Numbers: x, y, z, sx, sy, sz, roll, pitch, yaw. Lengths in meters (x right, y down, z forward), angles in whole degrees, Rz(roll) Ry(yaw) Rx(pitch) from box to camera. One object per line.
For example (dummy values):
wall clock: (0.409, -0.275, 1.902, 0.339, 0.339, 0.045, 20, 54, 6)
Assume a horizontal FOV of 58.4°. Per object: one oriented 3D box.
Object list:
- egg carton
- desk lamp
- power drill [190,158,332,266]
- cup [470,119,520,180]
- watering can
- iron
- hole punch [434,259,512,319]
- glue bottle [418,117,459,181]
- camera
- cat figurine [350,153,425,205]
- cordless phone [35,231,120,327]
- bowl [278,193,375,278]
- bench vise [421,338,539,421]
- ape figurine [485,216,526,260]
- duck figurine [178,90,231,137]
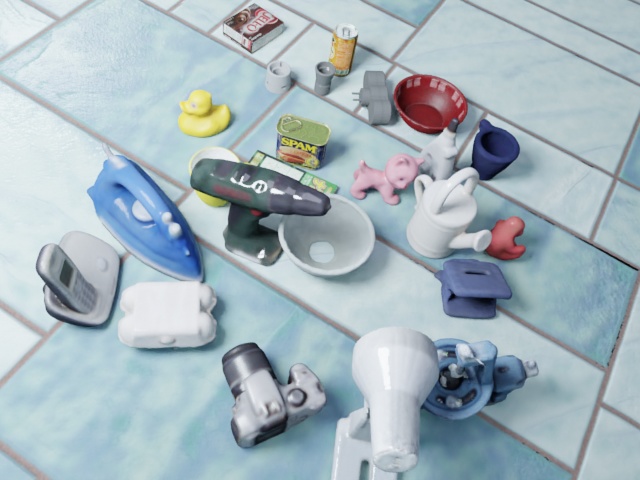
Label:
egg carton: (-0.238, 0.119, 0.900, 0.150, 0.069, 0.107, -1, 59, -10)
desk lamp: (0.090, 0.249, 0.787, 0.118, 0.213, 0.203, 10, 58, -2)
power drill: (-0.099, -0.046, 0.941, 0.229, 0.208, 0.076, 21, 58, 4)
cup: (0.337, -0.176, 1.158, 0.092, 0.095, 0.117, -9, 60, -14)
watering can: (0.230, -0.052, 1.006, 0.172, 0.194, 0.101, 34, 60, 12)
iron: (-0.281, -0.046, 0.952, 0.258, 0.141, 0.119, 42, 62, 17)
hole punch: (0.265, 0.074, 0.995, 0.109, 0.091, 0.101, 3, 58, -7)
glue bottle: (0.232, -0.168, 1.090, 0.037, 0.173, 0.078, -22, 64, -21)
camera: (-0.078, 0.214, 0.849, 0.143, 0.101, 0.136, -20, 64, -20)
cat figurine: (0.130, -0.128, 1.082, 0.128, 0.118, 0.067, 8, 58, -4)
cordless phone: (-0.368, 0.037, 0.861, 0.094, 0.185, 0.147, 2, 58, -8)
bowl: (0.009, 0.004, 1.007, 0.167, 0.075, 0.167, 4, 58, -6)
bench vise: (0.228, 0.183, 0.846, 0.208, 0.220, 0.121, -21, 64, -20)
ape figurine: (0.348, -0.009, 1.059, 0.076, 0.092, 0.077, -3, 59, -10)
duck figurine: (-0.227, -0.257, 1.123, 0.105, 0.086, 0.077, -12, 61, -16)
